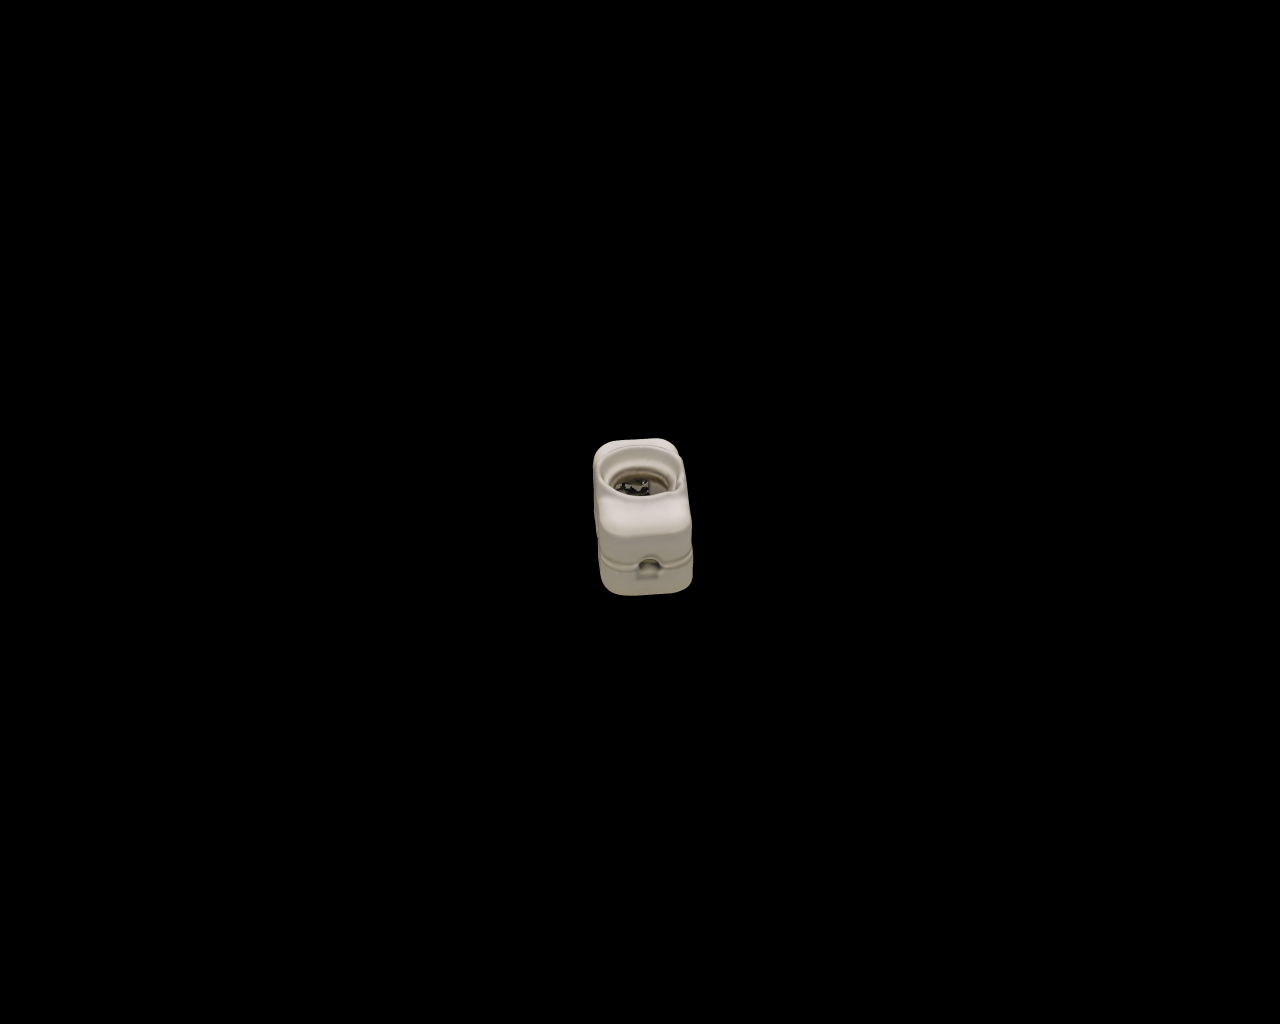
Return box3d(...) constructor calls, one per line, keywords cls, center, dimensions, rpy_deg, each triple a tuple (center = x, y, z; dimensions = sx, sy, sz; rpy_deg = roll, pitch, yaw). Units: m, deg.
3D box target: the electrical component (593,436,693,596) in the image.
box3d(cls="electrical component", center=(0.001, -0.003, 0.650), dimensions=(0.054, 0.059, 0.095), rpy_deg=(-3, 37, -4))
